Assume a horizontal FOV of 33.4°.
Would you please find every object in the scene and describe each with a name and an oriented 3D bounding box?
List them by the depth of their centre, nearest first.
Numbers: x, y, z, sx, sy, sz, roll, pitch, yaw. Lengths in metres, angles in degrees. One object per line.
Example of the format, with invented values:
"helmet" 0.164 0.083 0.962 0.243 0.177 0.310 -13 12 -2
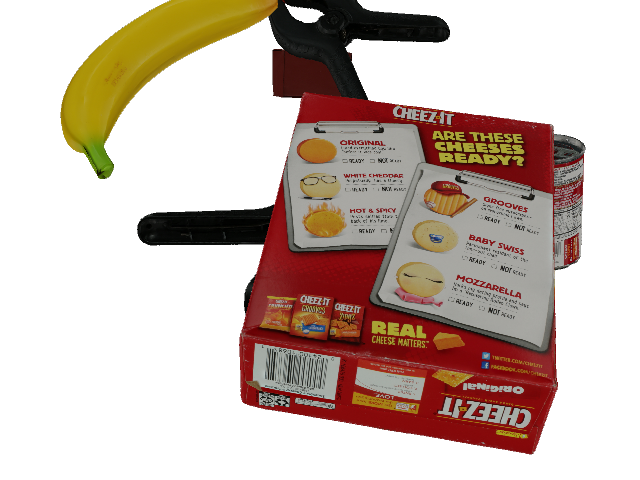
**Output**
"cracker box" 0.052 0.011 0.629 0.164 0.072 0.213 8 44 3
"banana" -0.105 -0.113 0.680 0.069 0.197 0.037 32 -33 8
"clamp" -0.027 -0.010 0.834 0.209 0.036 0.165 -23 34 -38
"soup can" 0.191 -0.033 0.915 0.068 0.102 0.068 -4 24 2
"clamp" 0.025 -0.186 0.933 0.120 0.171 0.039 -39 -21 -19
"foam brick" -0.010 -0.180 1.158 0.078 0.051 0.053 0 11 -15
